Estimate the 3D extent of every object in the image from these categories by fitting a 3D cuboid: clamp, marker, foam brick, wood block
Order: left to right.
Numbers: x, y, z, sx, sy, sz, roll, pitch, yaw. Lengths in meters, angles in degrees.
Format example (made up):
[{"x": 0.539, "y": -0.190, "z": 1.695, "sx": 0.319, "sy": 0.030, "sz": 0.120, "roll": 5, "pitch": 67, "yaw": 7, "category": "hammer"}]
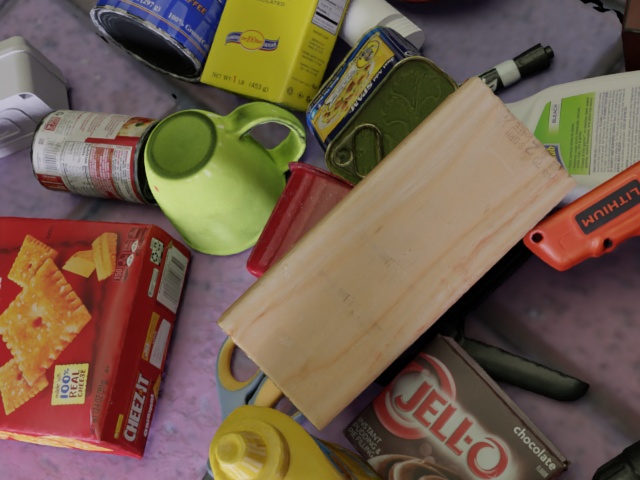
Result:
[{"x": 0.043, "y": 0.007, "z": 0.651, "sx": 0.206, "sy": 0.091, "sz": 0.090, "roll": -44, "pitch": 91, "yaw": -1, "category": "wood block"}, {"x": 0.092, "y": 0.068, "z": 0.707, "sx": 0.172, "sy": 0.039, "sz": 0.120, "roll": -22, "pitch": 63, "yaw": 15, "category": "clamp"}, {"x": 0.115, "y": -0.111, "z": 0.783, "sx": 0.121, "sy": 0.020, "sz": 0.020, "roll": -26, "pitch": 62, "yaw": 8, "category": "marker"}, {"x": 0.234, "y": -0.141, "z": 0.718, "sx": 0.051, "sy": 0.078, "sz": 0.053, "roll": 7, "pitch": 73, "yaw": 22, "category": "foam brick"}]

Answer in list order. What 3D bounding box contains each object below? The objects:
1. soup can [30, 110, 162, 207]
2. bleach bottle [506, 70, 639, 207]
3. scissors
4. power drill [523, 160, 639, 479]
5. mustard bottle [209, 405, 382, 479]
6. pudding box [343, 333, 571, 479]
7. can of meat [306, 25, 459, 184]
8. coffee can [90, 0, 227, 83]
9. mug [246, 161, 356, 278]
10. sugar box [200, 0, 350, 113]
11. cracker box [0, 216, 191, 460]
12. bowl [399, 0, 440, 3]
[{"x": -0.167, "y": -0.065, "z": 0.841, "sx": 0.102, "sy": 0.068, "sz": 0.068, "roll": 8, "pitch": 72, "yaw": 24, "category": "soup can"}, {"x": 0.192, "y": -0.071, "z": 0.713, "sx": 0.251, "sy": 0.068, "sz": 0.102, "roll": 2, "pitch": 73, "yaw": 23, "category": "bleach bottle"}, {"x": -0.075, "y": 0.139, "z": 0.751, "sx": 0.202, "sy": 0.016, "sz": 0.096, "roll": -44, "pitch": 60, "yaw": -1, "category": "scissors"}, {"x": 0.202, "y": 0.055, "z": 0.633, "sx": 0.184, "sy": 0.057, "sz": 0.188, "roll": -34, "pitch": 82, "yaw": 8, "category": "power drill"}, {"x": -0.013, "y": 0.140, "z": 0.627, "sx": 0.096, "sy": 0.191, "sz": 0.058, "roll": 36, "pitch": 85, "yaw": 29, "category": "mustard bottle"}, {"x": 0.084, "y": 0.128, "z": 0.664, "sx": 0.090, "sy": 0.039, "sz": 0.113, "roll": -47, "pitch": 74, "yaw": 10, "category": "pudding box"}, {"x": 0.040, "y": -0.095, "z": 0.756, "sx": 0.102, "sy": 0.057, "sz": 0.084, "roll": -50, "pitch": 29, "yaw": 14, "category": "can of meat"}, {"x": -0.106, "y": -0.214, "z": 0.860, "sx": 0.103, "sy": 0.102, "sz": 0.140, "roll": 22, "pitch": 78, "yaw": 27, "category": "coffee can"}, {"x": -0.005, "y": 0.001, "z": 0.749, "sx": 0.117, "sy": 0.093, "sz": 0.081, "roll": 18, "pitch": 79, "yaw": 58, "category": "mug"}, {"x": -0.022, "y": -0.191, "z": 0.810, "sx": 0.093, "sy": 0.048, "sz": 0.176, "roll": 20, "pitch": 95, "yaw": 39, "category": "sugar box"}, {"x": -0.219, "y": 0.067, "z": 0.803, "sx": 0.214, "sy": 0.072, "sz": 0.164, "roll": 3, "pitch": 69, "yaw": 22, "category": "cracker box"}, {"x": 0.094, "y": -0.259, "z": 0.812, "sx": 0.162, "sy": 0.055, "sz": 0.162, "roll": 3, "pitch": 96, "yaw": 32, "category": "bowl"}]
